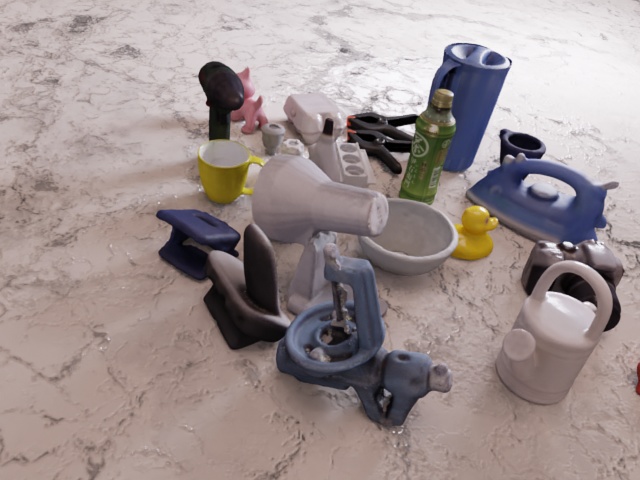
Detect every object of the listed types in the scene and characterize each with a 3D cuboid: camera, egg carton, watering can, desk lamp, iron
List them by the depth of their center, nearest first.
[{"bbox_3d":[0.299,0.115,0.726,0.100,0.194,0.173,26,41,21],"label":"watering can"},{"bbox_3d":[0.007,0.003,0.794,0.202,0.213,0.118,27,41,22],"label":"desk lamp"},{"bbox_3d":[0.403,0.067,0.885,0.143,0.101,0.137,11,38,2],"label":"camera"},{"bbox_3d":[0.403,-0.090,1.052,0.257,0.141,0.119,26,41,21],"label":"iron"},{"bbox_3d":[-0.016,-0.271,1.256,0.107,0.069,0.150,-11,42,-24],"label":"egg carton"}]

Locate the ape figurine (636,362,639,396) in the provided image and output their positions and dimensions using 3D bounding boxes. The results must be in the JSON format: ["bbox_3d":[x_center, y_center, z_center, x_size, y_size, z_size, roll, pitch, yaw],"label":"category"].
[{"bbox_3d":[0.480,0.174,0.771,0.076,0.092,0.077,-20,46,-32],"label":"ape figurine"}]

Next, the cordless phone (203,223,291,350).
[{"bbox_3d":[-0.094,0.037,0.752,0.094,0.185,0.147,-18,45,-31],"label":"cordless phone"}]

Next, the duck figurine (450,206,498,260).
[{"bbox_3d":[0.253,-0.019,0.977,0.104,0.086,0.077,4,38,-7],"label":"duck figurine"}]

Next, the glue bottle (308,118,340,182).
[{"bbox_3d":[0.005,-0.135,1.002,0.078,0.173,0.037,32,43,27],"label":"glue bottle"}]

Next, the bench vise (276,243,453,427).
[{"bbox_3d":[0.056,0.104,0.670,0.207,0.220,0.121,8,38,-1],"label":"bench vise"}]

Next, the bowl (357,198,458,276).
[{"bbox_3d":[0.134,0.006,0.929,0.167,0.075,0.167,6,38,-4],"label":"bowl"}]

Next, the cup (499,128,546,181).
[{"bbox_3d":[0.402,-0.171,1.194,0.092,0.095,0.117,-10,41,-22],"label":"cup"}]

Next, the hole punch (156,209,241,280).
[{"bbox_3d":[-0.184,-0.011,0.872,0.108,0.091,0.101,28,42,23],"label":"hole punch"}]

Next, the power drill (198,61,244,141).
[{"bbox_3d":[-0.177,-0.218,1.042,0.076,0.208,0.229,-7,40,-19],"label":"power drill"}]

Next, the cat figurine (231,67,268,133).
[{"bbox_3d":[-0.161,-0.310,1.237,0.067,0.118,0.127,-21,47,-33],"label":"cat figurine"}]
